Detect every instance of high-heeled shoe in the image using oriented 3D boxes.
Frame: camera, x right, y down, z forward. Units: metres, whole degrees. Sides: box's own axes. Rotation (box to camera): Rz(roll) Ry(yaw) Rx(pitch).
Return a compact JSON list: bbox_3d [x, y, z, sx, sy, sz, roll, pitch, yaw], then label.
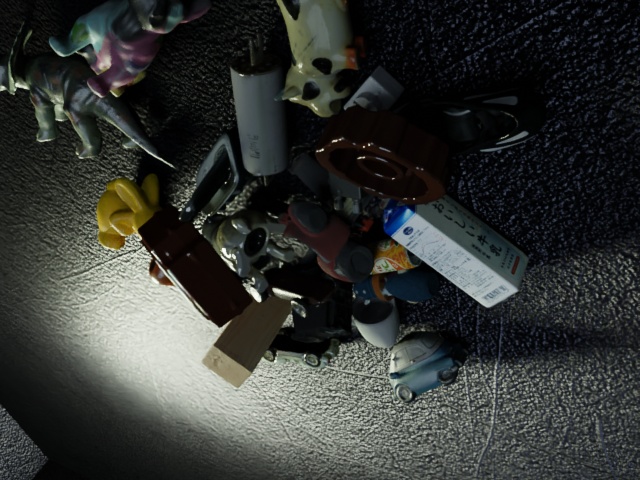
[{"bbox_3d":[0.147,-0.130,0.657,0.249,0.145,0.086,-11,107,31],"label":"high-heeled shoe"}]

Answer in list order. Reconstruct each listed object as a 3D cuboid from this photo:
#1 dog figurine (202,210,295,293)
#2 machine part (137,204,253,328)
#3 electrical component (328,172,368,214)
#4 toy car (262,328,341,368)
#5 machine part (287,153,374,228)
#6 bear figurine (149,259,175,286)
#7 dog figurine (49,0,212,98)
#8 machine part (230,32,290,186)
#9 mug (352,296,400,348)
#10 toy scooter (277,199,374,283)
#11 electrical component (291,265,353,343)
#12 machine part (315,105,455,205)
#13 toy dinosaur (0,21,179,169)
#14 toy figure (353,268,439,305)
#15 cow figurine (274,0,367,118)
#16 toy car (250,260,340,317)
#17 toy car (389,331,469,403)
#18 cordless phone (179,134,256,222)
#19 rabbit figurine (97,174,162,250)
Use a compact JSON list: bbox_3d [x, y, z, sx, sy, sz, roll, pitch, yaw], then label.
[{"bbox_3d":[-0.160,-0.015,0.947,0.191,0.121,0.172,28,146,31],"label":"dog figurine"},{"bbox_3d":[-0.222,0.046,0.943,0.202,0.087,0.200,27,154,57],"label":"machine part"},{"bbox_3d":[0.040,-0.085,0.799,0.063,0.021,0.093,15,122,38],"label":"electrical component"},{"bbox_3d":[-0.047,0.235,1.161,0.202,0.073,0.056,-2,123,33],"label":"toy car"},{"bbox_3d":[0.015,-0.086,0.850,0.139,0.039,0.084,35,116,5],"label":"machine part"},{"bbox_3d":[-0.248,0.066,1.120,0.196,0.120,0.132,24,98,-26],"label":"bear figurine"},{"bbox_3d":[-0.263,-0.313,0.790,0.219,0.192,0.108,-34,106,9],"label":"dog figurine"},{"bbox_3d":[-0.087,-0.185,0.805,0.079,0.079,0.242,17,134,18],"label":"machine part"},{"bbox_3d":[0.098,0.152,0.995,0.110,0.081,0.107,0,137,26],"label":"mug"},{"bbox_3d":[-0.002,-0.003,0.859,0.183,0.075,0.135,45,162,-31],"label":"toy scooter"},{"bbox_3d":[0.003,0.114,0.984,0.058,0.134,0.115,23,146,-39],"label":"electrical component"},{"bbox_3d":[0.083,-0.105,0.687,0.179,0.056,0.179,23,169,4],"label":"machine part"},{"bbox_3d":[-0.421,-0.256,0.927,0.405,0.131,0.192,15,135,11],"label":"toy dinosaur"},{"bbox_3d":[0.128,0.079,0.926,0.155,0.057,0.064,-5,82,40],"label":"toy figure"},{"bbox_3d":[-0.007,-0.248,0.696,0.127,0.085,0.194,3,131,22],"label":"cow figurine"},{"bbox_3d":[-0.044,0.087,0.949,0.202,0.089,0.053,9,130,51],"label":"toy car"},{"bbox_3d":[0.185,0.222,0.991,0.161,0.109,0.103,-37,86,37],"label":"toy car"},{"bbox_3d":[-0.186,-0.075,0.887,0.088,0.184,0.146,39,137,-12],"label":"cordless phone"},{"bbox_3d":[-0.351,-0.051,1.061,0.173,0.122,0.162,27,118,37],"label":"rabbit figurine"}]
